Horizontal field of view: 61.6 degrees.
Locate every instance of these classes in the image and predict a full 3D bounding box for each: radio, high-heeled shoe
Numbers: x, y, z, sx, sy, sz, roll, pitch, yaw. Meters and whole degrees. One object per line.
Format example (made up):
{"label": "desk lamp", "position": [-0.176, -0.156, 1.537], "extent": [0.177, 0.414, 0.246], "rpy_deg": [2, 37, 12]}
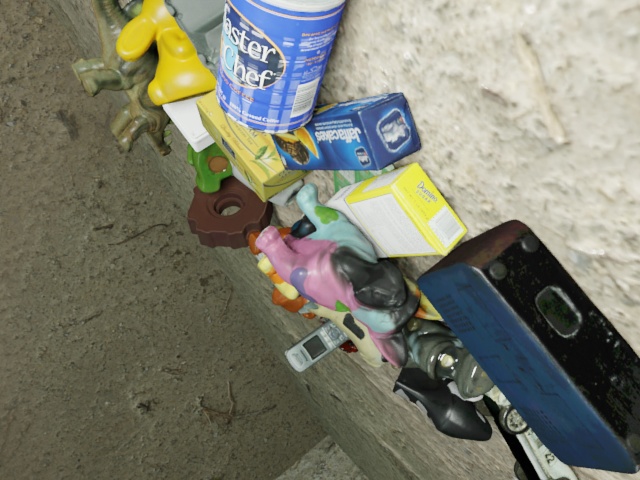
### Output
{"label": "radio", "position": [0.201, 0.097, 0.495], "extent": [0.229, 0.073, 0.131], "rpy_deg": [51, 163, 7]}
{"label": "high-heeled shoe", "position": [0.188, 0.235, 0.822], "extent": [0.145, 0.086, 0.248], "rpy_deg": [25, -177, 15]}

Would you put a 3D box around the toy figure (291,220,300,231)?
{"label": "toy figure", "position": [-0.003, -0.004, 0.899], "extent": [0.155, 0.058, 0.064], "rpy_deg": [23, 133, 64]}

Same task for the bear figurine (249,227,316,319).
{"label": "bear figurine", "position": [-0.064, 0.073, 1.038], "extent": [0.120, 0.132, 0.195], "rpy_deg": [40, 133, 33]}

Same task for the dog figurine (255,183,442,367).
{"label": "dog figurine", "position": [0.033, 0.052, 0.631], "extent": [0.219, 0.108, 0.191], "rpy_deg": [41, 161, 16]}

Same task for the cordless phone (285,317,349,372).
{"label": "cordless phone", "position": [-0.001, 0.130, 0.941], "extent": [0.146, 0.184, 0.089], "rpy_deg": [56, 169, -7]}

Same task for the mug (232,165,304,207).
{"label": "mug", "position": [-0.082, -0.100, 0.897], "extent": [0.107, 0.081, 0.109], "rpy_deg": [41, 159, 14]}

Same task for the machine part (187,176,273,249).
{"label": "machine part", "position": [-0.182, -0.061, 1.093], "extent": [0.179, 0.179, 0.056], "rpy_deg": [45, 158, 31]}

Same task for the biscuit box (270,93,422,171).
{"label": "biscuit box", "position": [0.018, -0.112, 0.578], "extent": [0.203, 0.059, 0.062], "rpy_deg": [13, 128, 59]}

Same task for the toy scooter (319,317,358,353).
{"label": "toy scooter", "position": [0.051, 0.177, 1.092], "extent": [0.135, 0.075, 0.184], "rpy_deg": [56, 167, -3]}

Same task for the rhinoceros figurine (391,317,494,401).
{"label": "rhinoceros figurine", "position": [0.148, 0.140, 0.675], "extent": [0.112, 0.073, 0.190], "rpy_deg": [20, -176, -13]}

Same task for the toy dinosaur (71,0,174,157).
{"label": "toy dinosaur", "position": [-0.334, -0.316, 0.960], "extent": [0.105, 0.198, 0.470], "rpy_deg": [47, 163, 28]}

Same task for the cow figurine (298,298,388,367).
{"label": "cow figurine", "position": [0.053, 0.117, 0.864], "extent": [0.195, 0.127, 0.085], "rpy_deg": [52, 161, 3]}

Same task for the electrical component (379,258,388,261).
{"label": "electrical component", "position": [0.061, 0.041, 0.781], "extent": [0.134, 0.058, 0.115], "rpy_deg": [49, 169, 5]}

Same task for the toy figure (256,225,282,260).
{"label": "toy figure", "position": [-0.068, 0.049, 1.166], "extent": [0.180, 0.089, 0.082], "rpy_deg": [45, 150, 2]}

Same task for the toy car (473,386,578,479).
{"label": "toy car", "position": [0.260, 0.253, 0.676], "extent": [0.201, 0.056, 0.073], "rpy_deg": [59, 170, -10]}

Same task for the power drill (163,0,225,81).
{"label": "power drill", "position": [-0.148, -0.279, 0.667], "extent": [0.231, 0.086, 0.207], "rpy_deg": [57, 173, -22]}

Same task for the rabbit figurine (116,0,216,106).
{"label": "rabbit figurine", "position": [-0.224, -0.299, 0.817], "extent": [0.122, 0.162, 0.173], "rpy_deg": [-134, 32, -69]}

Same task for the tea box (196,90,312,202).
{"label": "tea box", "position": [-0.094, -0.152, 0.791], "extent": [0.170, 0.098, 0.068], "rpy_deg": [49, 164, 16]}

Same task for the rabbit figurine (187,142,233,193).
{"label": "rabbit figurine", "position": [-0.219, -0.196, 1.036], "extent": [0.170, 0.121, 0.158], "rpy_deg": [60, 179, 45]}
